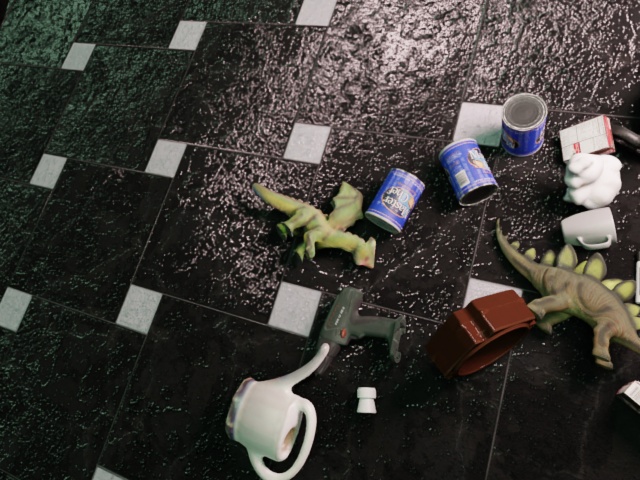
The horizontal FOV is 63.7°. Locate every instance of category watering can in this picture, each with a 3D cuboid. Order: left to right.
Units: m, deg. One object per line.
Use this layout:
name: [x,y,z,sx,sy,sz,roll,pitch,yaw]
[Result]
watering can: [-0.103,0.396,1.246,0.225,0.103,0.350,13,83,24]

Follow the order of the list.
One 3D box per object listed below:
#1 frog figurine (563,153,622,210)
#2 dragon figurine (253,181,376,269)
frog figurine: [0.624,-0.143,1.175,0.137,0.157,0.124,-37,65,4]
dragon figurine: [0.004,-0.071,1.417,0.244,0.119,0.416,-30,64,-12]
